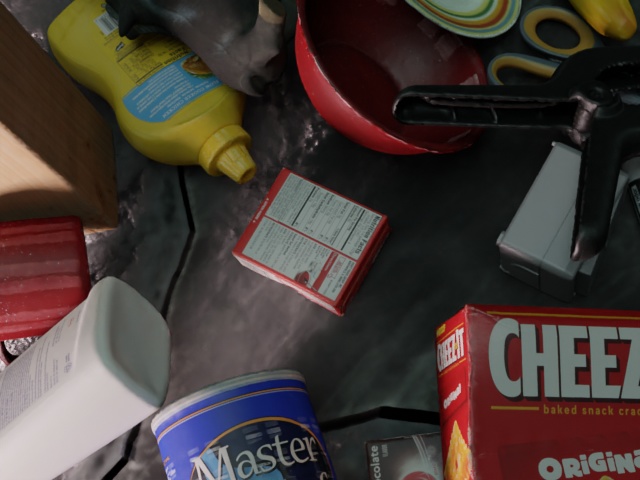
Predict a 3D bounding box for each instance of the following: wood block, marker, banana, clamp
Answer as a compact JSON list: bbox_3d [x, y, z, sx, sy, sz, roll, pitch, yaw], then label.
[{"bbox_3d":[-0.217,-0.075,0.722,0.091,0.206,0.090,-11,70,8],"label":"wood block"},{"bbox_3d":[0.225,0.003,0.704,0.020,0.020,0.121,-14,70,7],"label":"marker"},{"bbox_3d":[0.173,-0.216,0.762,0.037,0.069,0.198,-27,74,14],"label":"banana"},{"bbox_3d":[0.161,-0.082,0.678,0.165,0.036,0.209,38,53,26],"label":"clamp"}]

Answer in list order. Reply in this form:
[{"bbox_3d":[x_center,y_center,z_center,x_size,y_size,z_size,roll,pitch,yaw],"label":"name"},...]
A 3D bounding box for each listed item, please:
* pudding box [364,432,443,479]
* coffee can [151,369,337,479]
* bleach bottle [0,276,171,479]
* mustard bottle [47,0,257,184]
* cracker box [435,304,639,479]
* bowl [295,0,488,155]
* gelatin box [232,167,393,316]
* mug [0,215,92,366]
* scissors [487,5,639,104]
[{"bbox_3d":[0.079,0.177,0.665,0.090,0.039,0.113,-9,70,9],"label":"pudding box"},{"bbox_3d":[-0.037,0.164,0.660,0.103,0.102,0.140,-22,69,4],"label":"coffee can"},{"bbox_3d":[-0.213,0.133,0.711,0.251,0.068,0.102,-35,30,16],"label":"bleach bottle"},{"bbox_3d":[-0.112,-0.112,0.791,0.096,0.058,0.192,-35,68,-19],"label":"mustard bottle"},{"bbox_3d":[0.157,0.148,0.615,0.164,0.072,0.213,3,72,-10],"label":"cracker box"},{"bbox_3d":[0.040,-0.116,0.737,0.055,0.161,0.162,-41,60,45],"label":"bowl"},{"bbox_3d":[-0.005,0.001,0.747,0.089,0.030,0.073,26,78,18],"label":"gelatin box"},{"bbox_3d":[-0.202,0.038,0.746,0.081,0.093,0.117,-7,111,-14],"label":"mug"},{"bbox_3d":[0.219,-0.117,0.746,0.202,0.016,0.096,8,63,5],"label":"scissors"}]
